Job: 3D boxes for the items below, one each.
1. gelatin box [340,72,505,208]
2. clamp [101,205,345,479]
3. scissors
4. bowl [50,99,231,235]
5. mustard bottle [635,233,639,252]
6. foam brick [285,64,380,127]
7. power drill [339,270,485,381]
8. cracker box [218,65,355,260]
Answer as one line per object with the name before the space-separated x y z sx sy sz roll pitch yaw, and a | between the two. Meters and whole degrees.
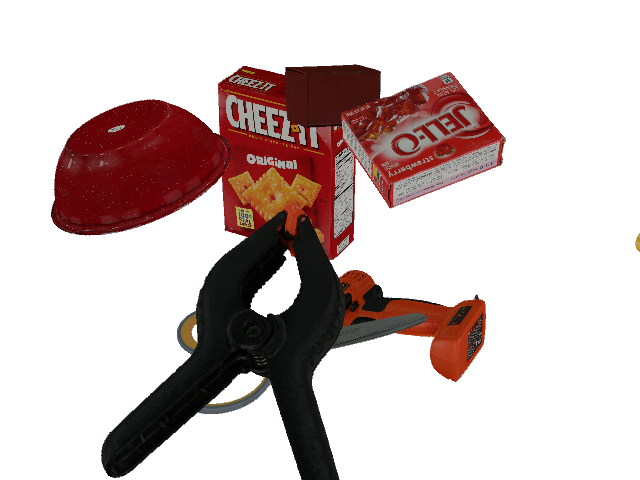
gelatin box | 0.069 -0.070 0.724 0.089 0.073 0.030 -22 -36 -12
clamp | -0.024 0.062 0.548 0.120 0.171 0.039 20 -26 12
scissors | -0.024 0.069 0.834 0.201 0.096 0.016 -26 -28 -22
bowl | -0.158 -0.071 0.884 0.162 0.055 0.162 -15 31 9
mustard bottle | 0.265 0.038 0.645 0.096 0.058 0.192 -20 33 -22
foam brick | 0.012 -0.136 1.004 0.078 0.051 0.053 -5 17 -22
power drill | 0.066 0.093 1.112 0.188 0.057 0.184 11 28 25
cracker box | -0.042 -0.094 1.338 0.164 0.214 0.072 17 36 24
